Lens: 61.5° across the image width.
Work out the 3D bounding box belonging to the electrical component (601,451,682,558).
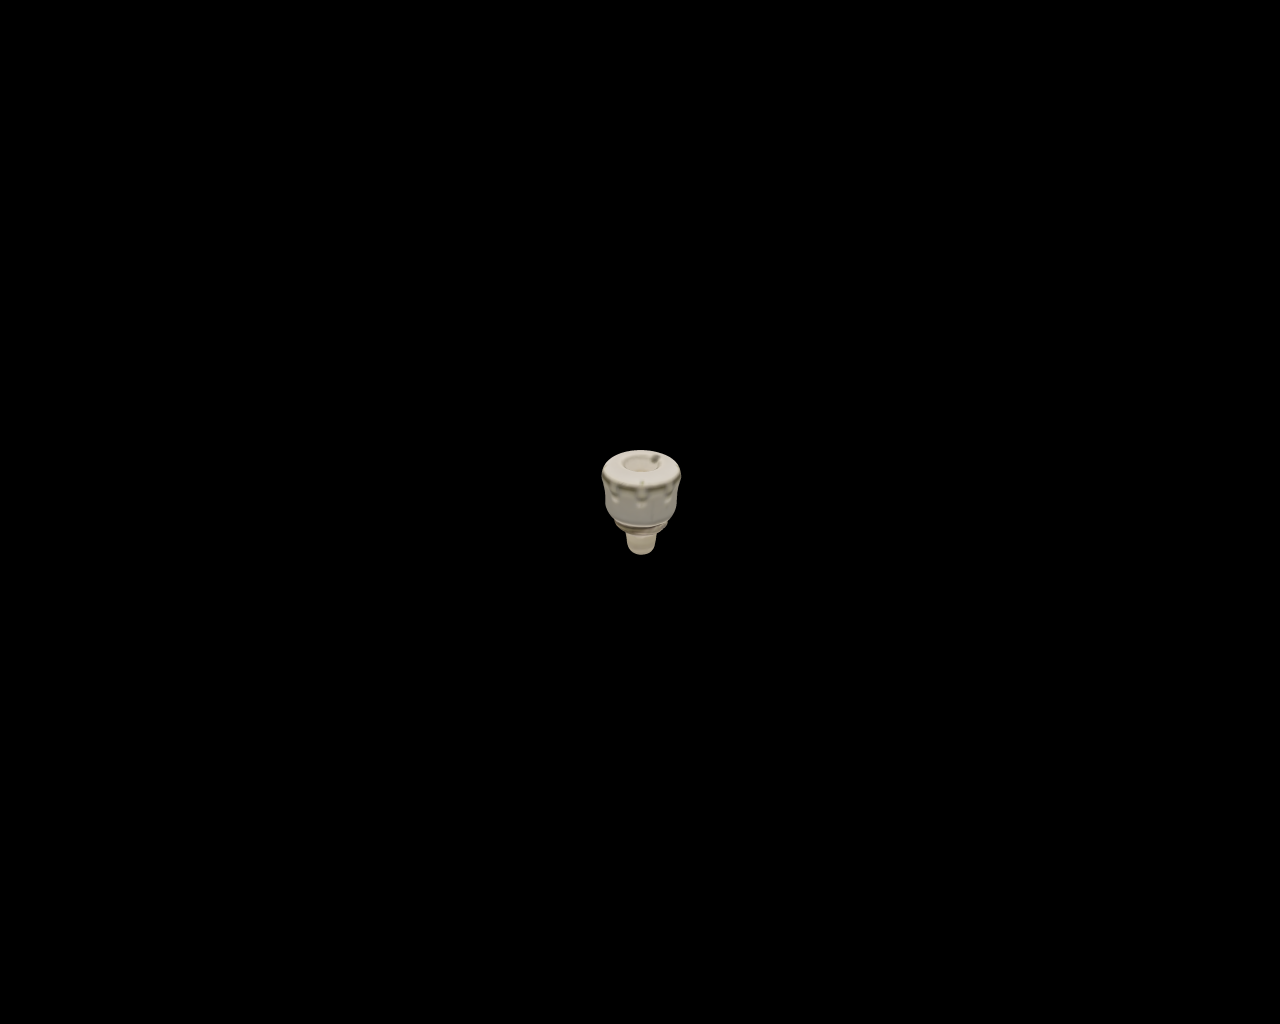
[{"bbox_3d":[0.001,-0.003,0.650,0.048,0.062,0.048,0,28,0],"label":"electrical component"}]
